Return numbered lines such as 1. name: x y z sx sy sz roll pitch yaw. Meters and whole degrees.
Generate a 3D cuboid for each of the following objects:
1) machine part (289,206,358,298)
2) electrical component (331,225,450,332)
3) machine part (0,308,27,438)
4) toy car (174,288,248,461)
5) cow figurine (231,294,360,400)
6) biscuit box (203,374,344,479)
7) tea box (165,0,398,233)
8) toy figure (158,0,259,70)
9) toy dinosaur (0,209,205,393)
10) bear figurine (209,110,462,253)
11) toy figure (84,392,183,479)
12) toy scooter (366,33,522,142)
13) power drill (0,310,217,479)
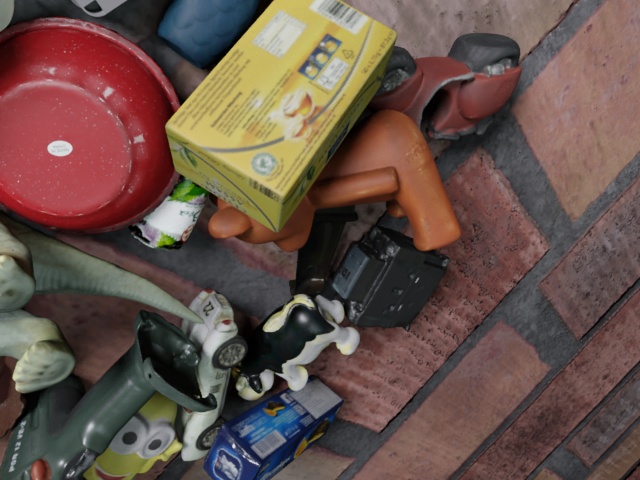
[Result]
1. machine part: -0.001 -0.002 0.581 0.084 0.039 0.138 -3 119 -37
2. electrical component: 0.080 0.048 0.653 0.134 0.058 0.114 13 110 -38
3. machine part: -0.325 0.103 0.430 0.179 0.056 0.179 -16 126 -23
4. toy car: -0.125 0.146 0.574 0.056 0.074 0.201 -3 121 -32
5. cow figurine: -0.049 0.122 0.591 0.167 0.068 0.098 -38 141 18
6. biscuit box: -0.047 0.224 0.631 0.202 0.059 0.062 -6 127 -62
7. tea box: -0.025 -0.104 0.407 0.169 0.098 0.068 -55 174 -21
8. toy figure: -0.058 -0.200 0.397 0.058 0.064 0.154 38 92 -5
9. toy dinosaur: -0.276 0.005 0.333 0.131 0.192 0.404 -54 146 13
10. bear figurine: 0.006 -0.032 0.482 0.196 0.120 0.131 -27 117 -1
11. toy figure: -0.221 0.217 0.559 0.180 0.089 0.082 -49 146 17
12. toy scooter: 0.119 -0.132 0.546 0.184 0.075 0.135 -15 126 -20
13. power drill: -0.183 0.172 0.441 0.207 0.232 0.086 -47 125 7
